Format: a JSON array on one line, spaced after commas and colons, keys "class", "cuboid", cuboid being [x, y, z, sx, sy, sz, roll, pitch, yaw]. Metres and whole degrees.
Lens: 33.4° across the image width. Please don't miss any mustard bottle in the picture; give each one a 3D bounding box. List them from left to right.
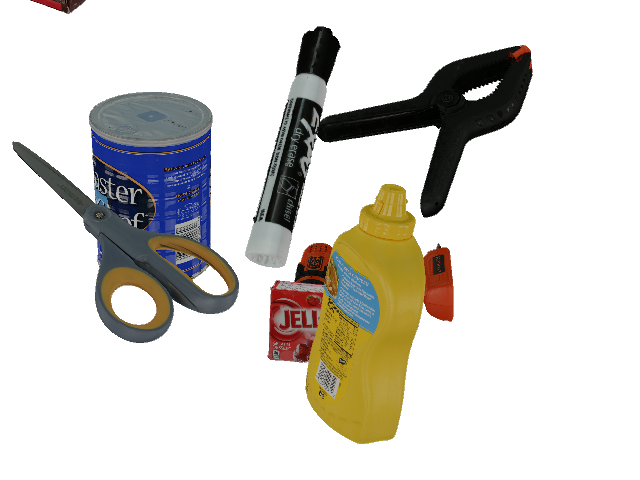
[{"class": "mustard bottle", "cuboid": [0.037, 0.049, 0.804, 0.058, 0.192, 0.096, -2, 25, -27]}]

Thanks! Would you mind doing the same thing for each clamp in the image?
[{"class": "clamp", "cuboid": [0.122, -0.110, 0.983, 0.209, 0.036, 0.165, -30, 49, -12]}]

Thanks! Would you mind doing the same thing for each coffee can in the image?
[{"class": "coffee can", "cuboid": [-0.145, -0.045, 0.927, 0.103, 0.140, 0.103, 3, 30, -2]}]

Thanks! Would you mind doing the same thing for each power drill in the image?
[{"class": "power drill", "cuboid": [0.059, 0.057, 1.235, 0.187, 0.057, 0.184, 1, 28, 5]}]

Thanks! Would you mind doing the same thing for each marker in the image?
[{"class": "marker", "cuboid": [-0.012, -0.046, 0.499, 0.020, 0.121, 0.020, 12, -19, 4]}]

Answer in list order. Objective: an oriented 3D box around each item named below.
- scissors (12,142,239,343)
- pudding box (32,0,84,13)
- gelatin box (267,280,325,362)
[{"class": "scissors", "cuboid": [-0.147, 0.001, 0.679, 0.202, 0.016, 0.096, 26, 46, 16]}, {"class": "pudding box", "cuboid": [-0.202, -0.220, 0.800, 0.090, 0.039, 0.113, 20, 38, 7]}, {"class": "gelatin box", "cuboid": [-0.005, 0.080, 1.023, 0.089, 0.073, 0.030, 5, 15, 9]}]
